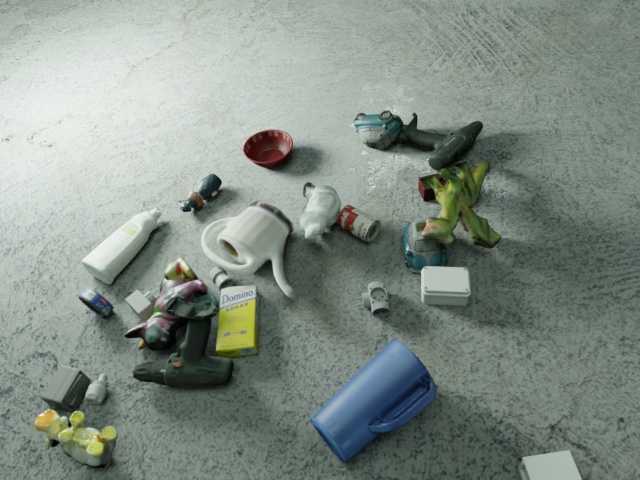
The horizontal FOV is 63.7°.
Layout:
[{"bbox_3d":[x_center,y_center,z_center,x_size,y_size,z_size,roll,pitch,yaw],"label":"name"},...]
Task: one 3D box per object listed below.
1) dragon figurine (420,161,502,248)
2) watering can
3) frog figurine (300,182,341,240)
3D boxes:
[{"bbox_3d":[0.394,-0.087,1.357,0.414,0.244,0.120,-17,-11,-39],"label":"dragon figurine"},{"bbox_3d":[-0.151,0.015,1.358,0.350,0.101,0.228,25,57,26],"label":"watering can"},{"bbox_3d":[0.004,-0.070,1.385,0.122,0.135,0.163,14,27,-17],"label":"frog figurine"}]
